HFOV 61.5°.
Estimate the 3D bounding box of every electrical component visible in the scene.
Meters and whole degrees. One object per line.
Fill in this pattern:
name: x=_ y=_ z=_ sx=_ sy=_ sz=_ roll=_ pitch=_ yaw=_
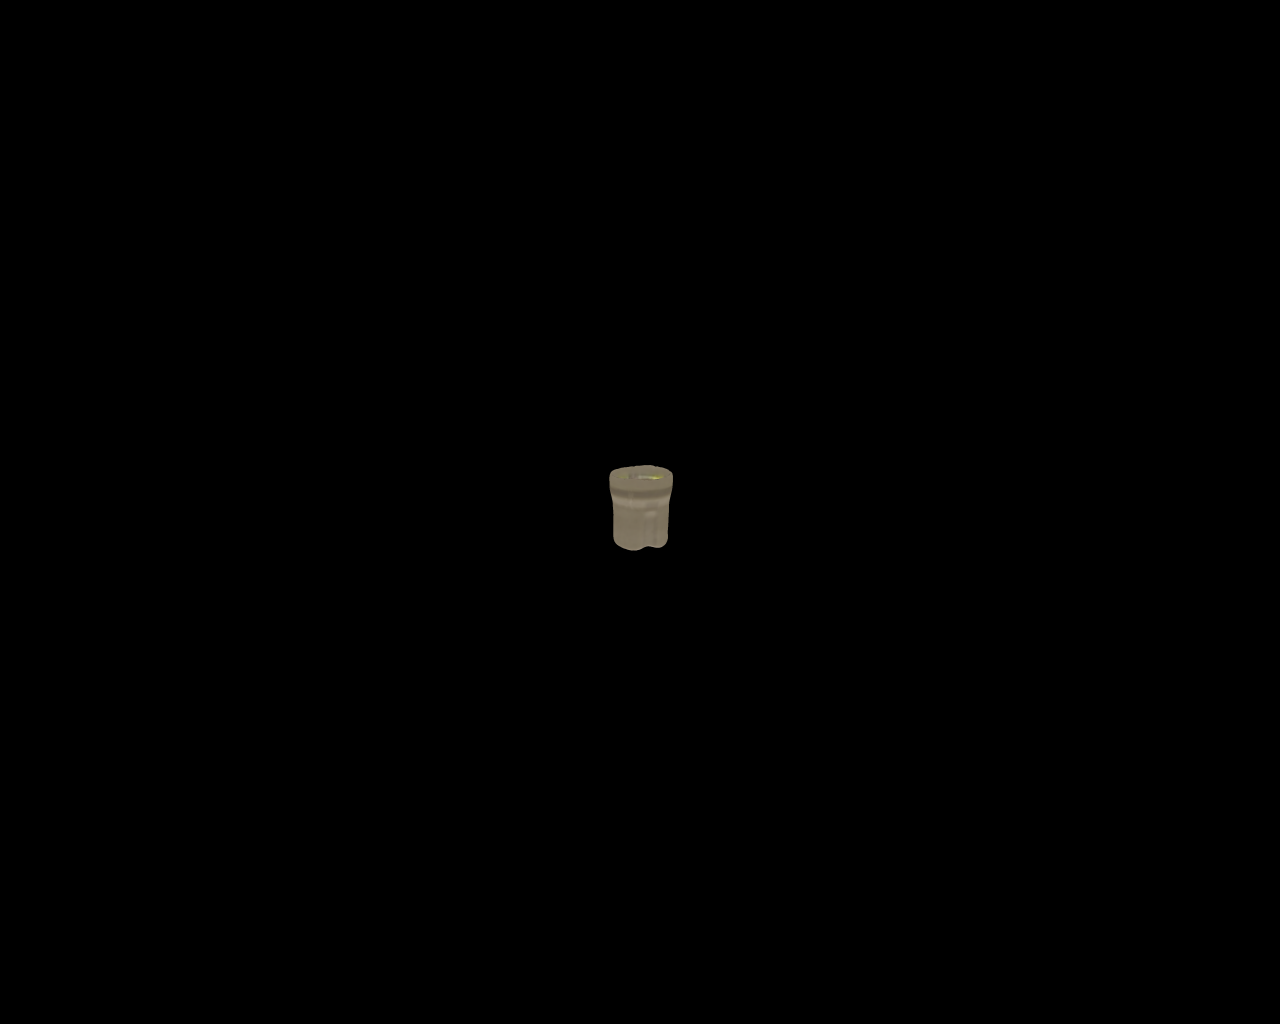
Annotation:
electrical component: x=0.001 y=-0.003 z=0.650 sx=0.040 sy=0.046 sz=0.040 roll=0 pitch=14 yaw=0
